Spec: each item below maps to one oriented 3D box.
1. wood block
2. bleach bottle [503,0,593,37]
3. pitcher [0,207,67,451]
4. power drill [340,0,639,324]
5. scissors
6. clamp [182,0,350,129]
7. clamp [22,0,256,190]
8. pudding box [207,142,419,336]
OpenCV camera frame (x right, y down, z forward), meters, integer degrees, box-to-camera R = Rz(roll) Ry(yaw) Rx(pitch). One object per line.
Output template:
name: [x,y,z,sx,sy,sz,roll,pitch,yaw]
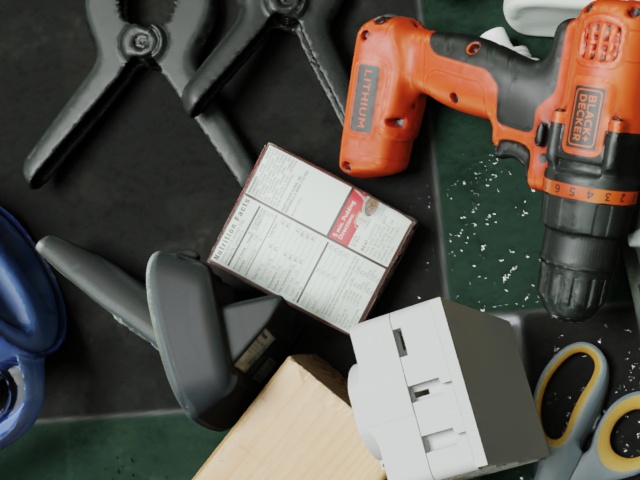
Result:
wood block: [-0.040,0.179,0.668,0.091,0.090,0.206,39,93,12]
bleach bottle: [0.183,-0.257,0.679,0.103,0.068,0.251,6,83,17]
pitcher: [-0.298,0.085,0.715,0.243,0.149,0.145,-32,117,11]
power drill: [0.103,-0.057,0.641,0.188,0.057,0.184,16,102,34]
scissors: [0.156,0.165,0.663,0.096,0.016,0.202,14,87,15]
clamp: [-0.014,-0.148,0.717,0.120,0.039,0.171,17,80,-6]
clamp: [-0.130,-0.128,0.743,0.164,0.036,0.210,-5,83,4]
pudding box: [-0.005,0.001,0.698,0.113,0.039,0.090,28,92,7]
